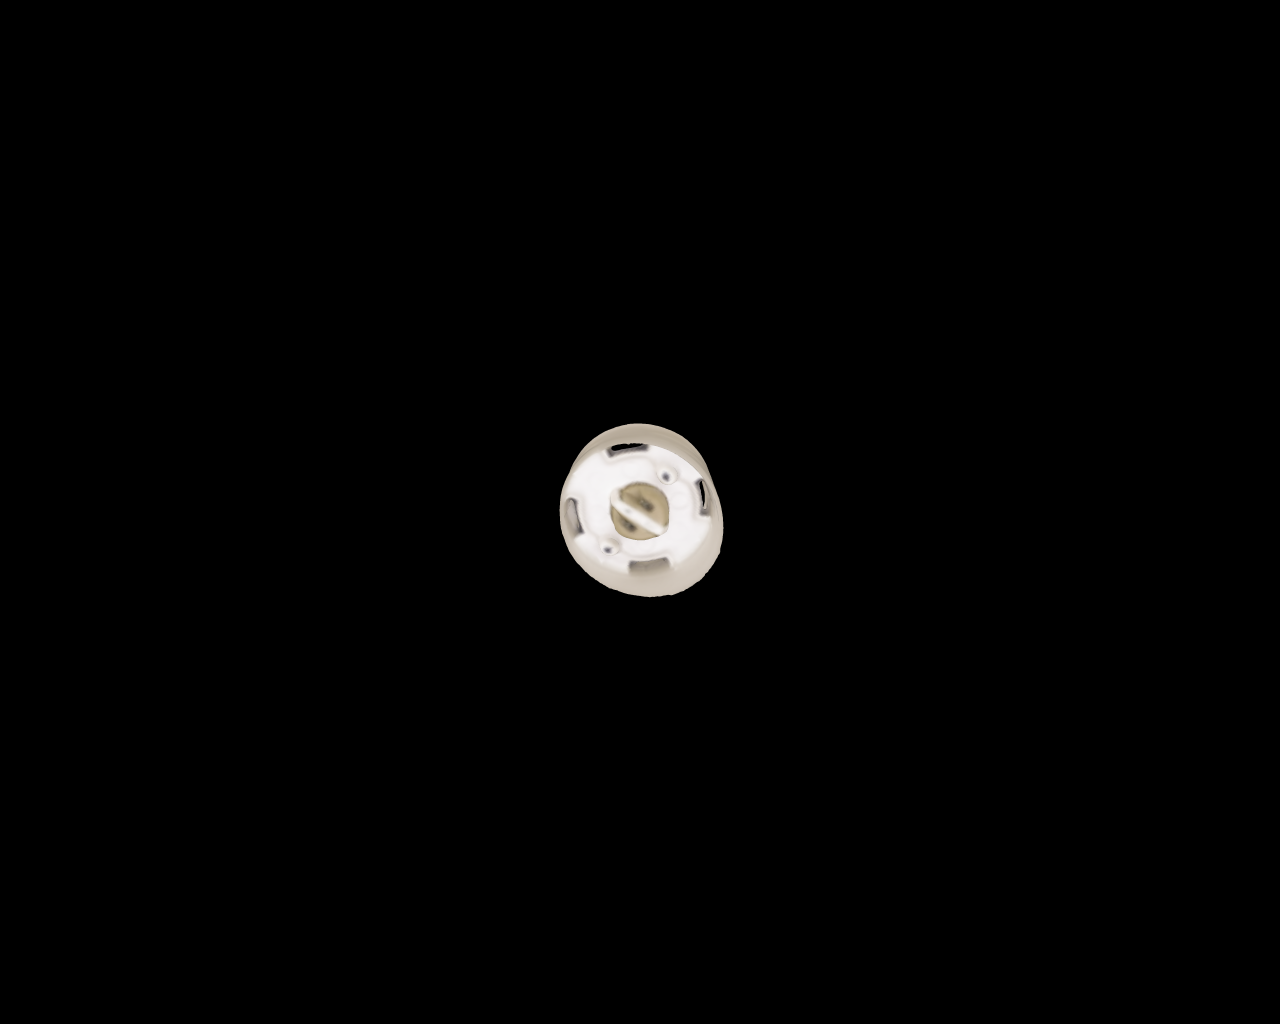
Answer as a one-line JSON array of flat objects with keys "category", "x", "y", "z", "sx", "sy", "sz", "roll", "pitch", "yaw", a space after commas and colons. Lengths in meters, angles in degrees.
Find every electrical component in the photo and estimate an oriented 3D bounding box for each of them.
[{"category": "electrical component", "x": 0.001, "y": -0.003, "z": 0.650, "sx": 0.099, "sy": 0.099, "sz": 0.064, "roll": 0, "pitch": 27, "yaw": 0}]
